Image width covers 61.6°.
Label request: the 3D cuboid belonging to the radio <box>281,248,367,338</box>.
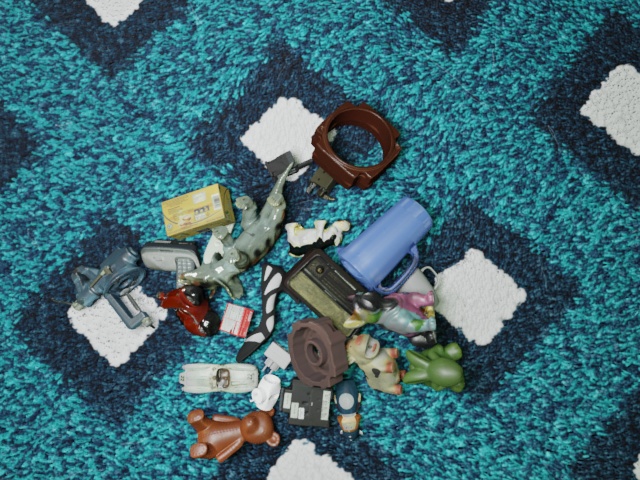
[{"bbox_3d":[0.027,0.132,1.349,0.229,0.073,0.131,43,84,-11],"label":"radio"}]

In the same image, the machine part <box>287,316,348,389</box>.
[{"bbox_3d":[-0.006,0.268,1.291,0.056,0.179,0.179,-10,79,-42],"label":"machine part"}]

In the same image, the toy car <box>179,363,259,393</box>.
[{"bbox_3d":[-0.255,0.347,1.357,0.202,0.056,0.073,0,82,0],"label":"toy car"}]

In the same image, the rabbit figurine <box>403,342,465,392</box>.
[{"bbox_3d":[0.283,0.304,1.298,0.159,0.170,0.121,7,82,1],"label":"rabbit figurine"}]

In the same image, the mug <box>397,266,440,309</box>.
[{"bbox_3d":[0.261,0.127,1.375,0.109,0.081,0.107,-40,94,-12],"label":"mug"}]

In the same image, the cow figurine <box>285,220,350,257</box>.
[{"bbox_3d":[-0.002,-0.004,1.398,0.167,0.068,0.098,-5,88,3],"label":"cow figurine"}]

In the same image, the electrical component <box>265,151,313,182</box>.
[{"bbox_3d":[-0.082,-0.202,1.424,0.119,0.075,0.047,-25,83,1],"label":"electrical component"}]

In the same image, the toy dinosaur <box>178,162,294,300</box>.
[{"bbox_3d":[-0.171,-0.004,1.368,0.131,0.192,0.405,35,68,20],"label":"toy dinosaur"}]

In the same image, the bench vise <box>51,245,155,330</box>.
[{"bbox_3d":[-0.518,0.140,1.360,0.223,0.128,0.241,-41,76,-6],"label":"bench vise"}]

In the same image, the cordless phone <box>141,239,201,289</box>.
[{"bbox_3d":[-0.384,0.093,1.392,0.147,0.089,0.184,3,101,1],"label":"cordless phone"}]

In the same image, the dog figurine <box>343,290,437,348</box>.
[{"bbox_3d":[0.169,0.184,1.291,0.219,0.191,0.108,0,56,12],"label":"dog figurine"}]

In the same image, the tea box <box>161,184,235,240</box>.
[{"bbox_3d":[-0.315,-0.071,1.391,0.170,0.068,0.098,-15,78,15],"label":"tea box"}]

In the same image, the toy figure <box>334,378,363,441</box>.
[{"bbox_3d":[0.070,0.426,1.343,0.064,0.058,0.154,-10,82,37],"label":"toy figure"}]

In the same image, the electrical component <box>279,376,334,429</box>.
[{"bbox_3d":[-0.034,0.404,1.346,0.134,0.058,0.115,8,80,2],"label":"electrical component"}]

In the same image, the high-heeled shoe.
[{"bbox_3d":[-0.163,0.180,1.370,0.145,0.086,0.249,43,80,8],"label":"high-heeled shoe"}]

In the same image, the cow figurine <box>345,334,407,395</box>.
[{"bbox_3d":[0.128,0.296,1.307,0.127,0.194,0.085,-4,44,25],"label":"cow figurine"}]

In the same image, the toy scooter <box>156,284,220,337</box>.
[{"bbox_3d":[-0.334,0.173,1.344,0.135,0.183,0.075,4,46,18],"label":"toy scooter"}]

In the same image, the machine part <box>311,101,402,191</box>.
[{"bbox_3d":[0.094,-0.246,1.397,0.201,0.087,0.201,43,69,6],"label":"machine part"}]

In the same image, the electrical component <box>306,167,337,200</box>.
[{"bbox_3d":[0.019,-0.153,1.433,0.078,0.045,0.102,25,79,33],"label":"electrical component"}]

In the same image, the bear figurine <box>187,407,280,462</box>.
[{"bbox_3d":[-0.206,0.463,1.306,0.196,0.131,0.120,-16,54,5],"label":"bear figurine"}]
